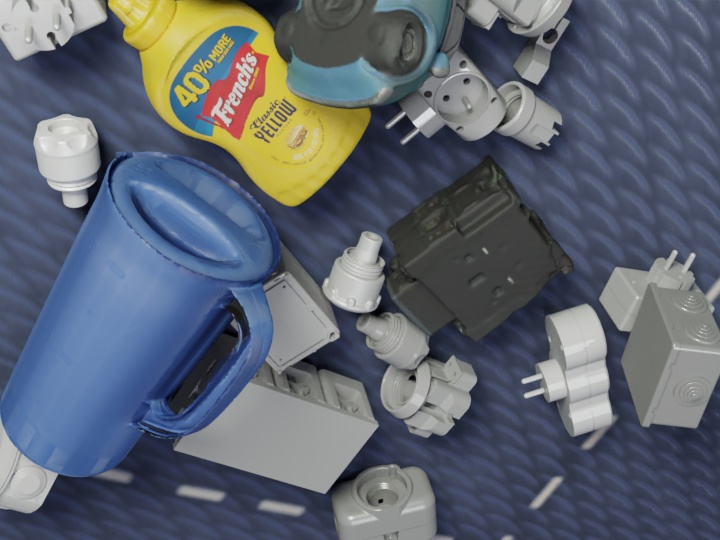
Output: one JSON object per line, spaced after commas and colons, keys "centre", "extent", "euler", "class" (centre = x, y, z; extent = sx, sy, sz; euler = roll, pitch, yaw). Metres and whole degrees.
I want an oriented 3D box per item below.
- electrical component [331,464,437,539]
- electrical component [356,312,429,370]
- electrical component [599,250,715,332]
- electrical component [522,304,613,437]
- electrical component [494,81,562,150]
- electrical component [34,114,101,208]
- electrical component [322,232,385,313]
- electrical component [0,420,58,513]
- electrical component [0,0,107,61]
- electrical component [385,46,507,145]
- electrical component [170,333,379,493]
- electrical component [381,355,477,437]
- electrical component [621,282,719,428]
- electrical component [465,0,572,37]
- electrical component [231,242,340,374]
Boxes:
{"centre": [0.023, 0.227, 1.026], "extent": [0.095, 0.053, 0.059], "euler": [-11, 127, -7], "class": "electrical component"}
{"centre": [0.026, 0.056, 0.910], "extent": [0.062, 0.043, 0.043], "euler": [30, 113, -29], "class": "electrical component"}
{"centre": [0.268, 0.015, 0.944], "extent": [0.083, 0.047, 0.075], "euler": [8, 123, -20], "class": "electrical component"}
{"centre": [0.183, 0.097, 0.977], "extent": [0.074, 0.052, 0.138], "euler": [-17, 128, -3], "class": "electrical component"}
{"centre": [0.125, -0.116, 0.816], "extent": [0.046, 0.040, 0.040], "euler": [23, 117, -35], "class": "electrical component"}
{"centre": [-0.203, -0.074, 0.753], "extent": [0.043, 0.043, 0.062], "euler": [-7, 128, -11], "class": "electrical component"}
{"centre": [0.000, 0.000, 0.863], "extent": [0.048, 0.048, 0.062], "euler": [11, 115, -22], "class": "electrical component"}
{"centre": [-0.283, 0.156, 0.875], "extent": [0.051, 0.080, 0.080], "euler": [27, 114, -35], "class": "electrical component"}
{"centre": [-0.197, -0.161, 0.669], "extent": [0.066, 0.076, 0.047], "euler": [-24, 128, 2], "class": "electrical component"}
{"centre": [0.055, -0.123, 0.787], "extent": [0.079, 0.044, 0.077], "euler": [-39, 126, 14], "class": "electrical component"}
{"centre": [-0.075, 0.122, 0.918], "extent": [0.150, 0.061, 0.089], "euler": [23, 117, -28], "class": "electrical component"}
{"centre": [0.056, 0.107, 0.947], "extent": [0.057, 0.058, 0.078], "euler": [24, 116, -32], "class": "electrical component"}
{"centre": [0.260, 0.072, 0.890], "extent": [0.048, 0.099, 0.099], "euler": [7, 124, -4], "class": "electrical component"}
{"centre": [0.110, -0.197, 0.739], "extent": [0.057, 0.058, 0.078], "euler": [28, 98, -32], "class": "electrical component"}
{"centre": [-0.063, 0.030, 0.855], "extent": [0.062, 0.061, 0.096], "euler": [-32, 127, 8], "class": "electrical component"}
